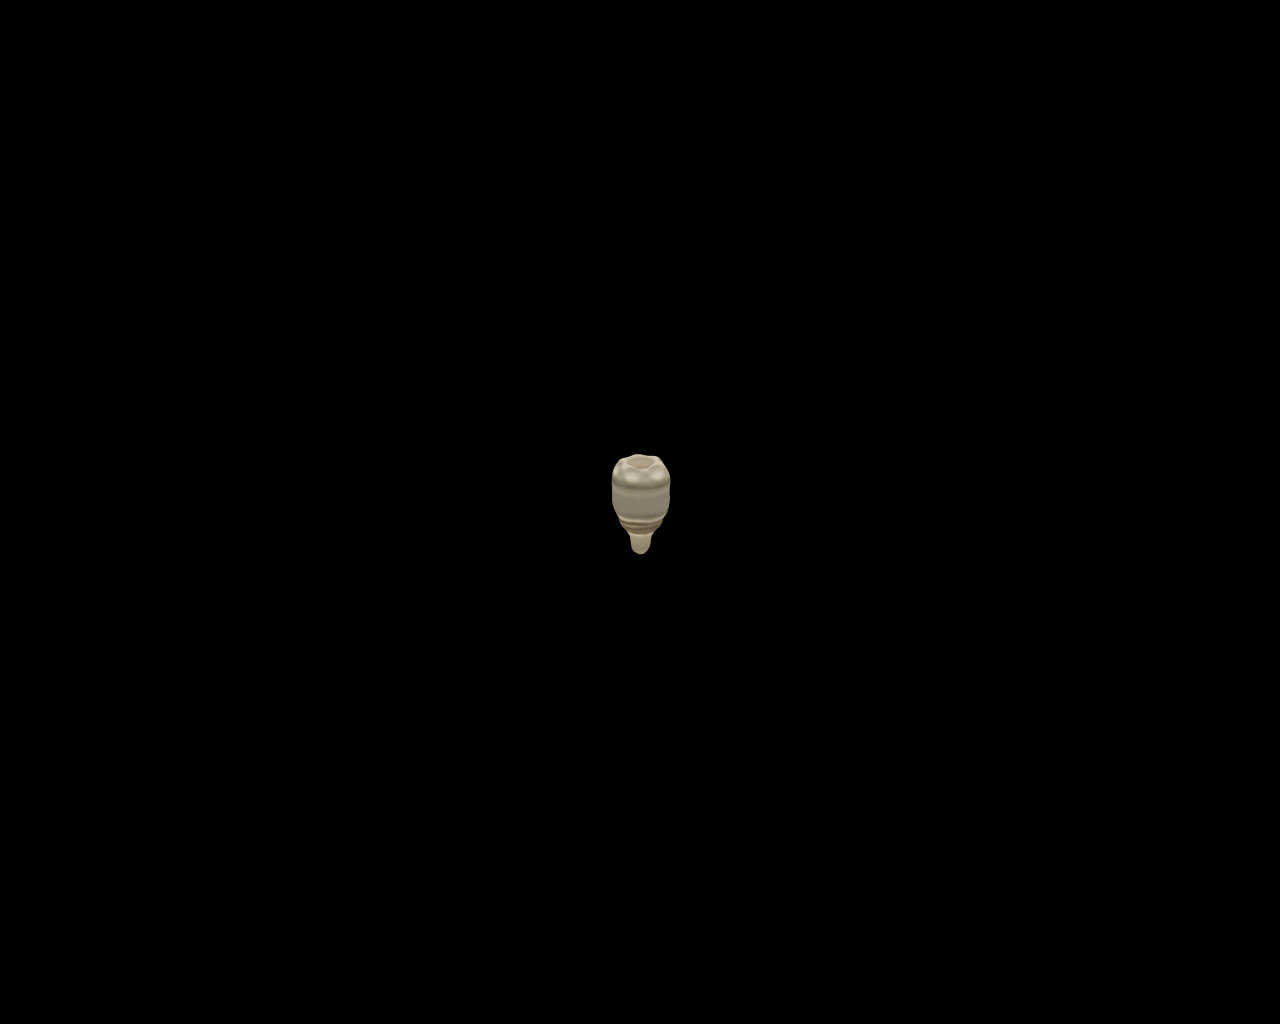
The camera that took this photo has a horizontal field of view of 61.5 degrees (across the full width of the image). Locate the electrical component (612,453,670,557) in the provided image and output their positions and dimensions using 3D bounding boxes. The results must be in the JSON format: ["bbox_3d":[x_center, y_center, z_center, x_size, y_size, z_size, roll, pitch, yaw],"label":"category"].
[{"bbox_3d":[0.001,-0.003,0.650,0.035,0.061,0.035,0,22,0],"label":"electrical component"}]
